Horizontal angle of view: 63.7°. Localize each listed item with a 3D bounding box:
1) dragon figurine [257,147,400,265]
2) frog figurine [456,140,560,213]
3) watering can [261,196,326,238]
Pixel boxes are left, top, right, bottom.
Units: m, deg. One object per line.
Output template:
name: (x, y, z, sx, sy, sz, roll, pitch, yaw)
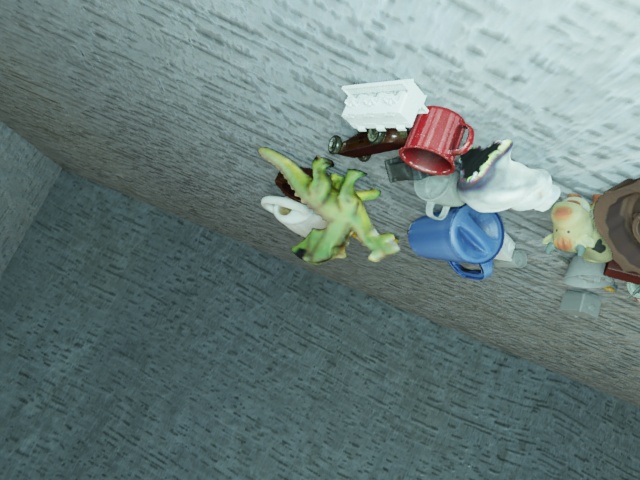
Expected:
dragon figurine: (0.004, -0.063, 1.244, 0.411, 0.245, 0.121, 18, 171, 10)
frog figurine: (0.314, -0.083, 0.862, 0.158, 0.125, 0.135, 38, 144, -16)
watering can: (-0.028, -0.068, 1.600, 0.349, 0.105, 0.221, 14, 166, 37)
